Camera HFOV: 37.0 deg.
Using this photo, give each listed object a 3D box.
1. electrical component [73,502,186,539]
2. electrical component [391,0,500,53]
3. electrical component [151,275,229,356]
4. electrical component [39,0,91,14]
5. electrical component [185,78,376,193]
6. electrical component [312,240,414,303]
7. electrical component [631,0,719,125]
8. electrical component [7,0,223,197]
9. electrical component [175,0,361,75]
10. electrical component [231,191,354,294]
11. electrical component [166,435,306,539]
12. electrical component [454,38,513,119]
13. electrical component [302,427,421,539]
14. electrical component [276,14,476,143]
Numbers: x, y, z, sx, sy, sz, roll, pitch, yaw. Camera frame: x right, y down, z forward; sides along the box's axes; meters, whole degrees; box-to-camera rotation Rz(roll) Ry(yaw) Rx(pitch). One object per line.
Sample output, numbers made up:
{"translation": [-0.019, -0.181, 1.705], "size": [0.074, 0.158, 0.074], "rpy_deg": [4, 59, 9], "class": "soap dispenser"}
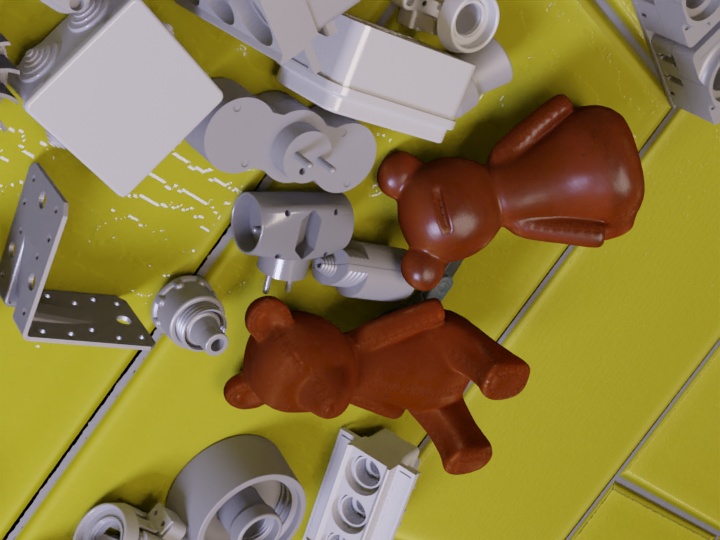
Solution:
{"translation": [-0.178, 0.209, 0.811], "size": [0.078, 0.058, 0.057], "rpy_deg": [-48, 138, -1], "class": "electrical component"}
{"translation": [0.063, -0.178, 0.742], "size": [0.066, 0.055, 0.048], "rpy_deg": [-3, 119, -37], "class": "electrical component"}
{"translation": [-0.112, 0.036, 0.743], "size": [0.048, 0.062, 0.048], "rpy_deg": [-20, 128, -27], "class": "electrical component"}
{"translation": [-0.175, -0.192, 0.547], "size": [0.113, 0.057, 0.078], "rpy_deg": [30, 98, -45], "class": "electrical component"}
{"translation": [-0.043, -0.081, 0.711], "size": [0.138, 0.074, 0.052], "rpy_deg": [7, 113, -41], "class": "electrical component"}
{"translation": [0.000, 0.000, 0.820], "size": [0.081, 0.043, 0.043], "rpy_deg": [8, 112, -40], "class": "electrical component"}
{"translation": [0.293, -0.221, 0.888], "size": [0.105, 0.060, 0.186], "rpy_deg": [-44, 135, -5], "class": "electrical component"}
{"translation": [-0.145, -0.107, 0.633], "size": [0.099, 0.048, 0.099], "rpy_deg": [-46, 135, -4], "class": "electrical component"}
{"translation": [-0.059, -0.169, 0.607], "size": [0.063, 0.121, 0.078], "rpy_deg": [-38, 134, -15], "class": "electrical component"}
{"translation": [-0.052, -0.018, 0.768], "size": [0.077, 0.043, 0.079], "rpy_deg": [-4, 120, -36], "class": "electrical component"}
{"translation": [-0.094, 0.194, 0.863], "size": [0.108, 0.060, 0.108], "rpy_deg": [-20, 128, -27], "class": "electrical component"}
{"translation": [0.077, -0.141, 0.785], "size": [0.055, 0.045, 0.045], "rpy_deg": [-37, 134, -12], "class": "electrical component"}
{"translation": [0.005, 0.204, 0.944], "size": [0.063, 0.079, 0.121], "rpy_deg": [-18, 131, -57], "class": "electrical component"}
{"translation": [0.010, -0.131, 0.716], "size": [0.113, 0.078, 0.057], "rpy_deg": [9, 109, -41], "class": "electrical component"}
